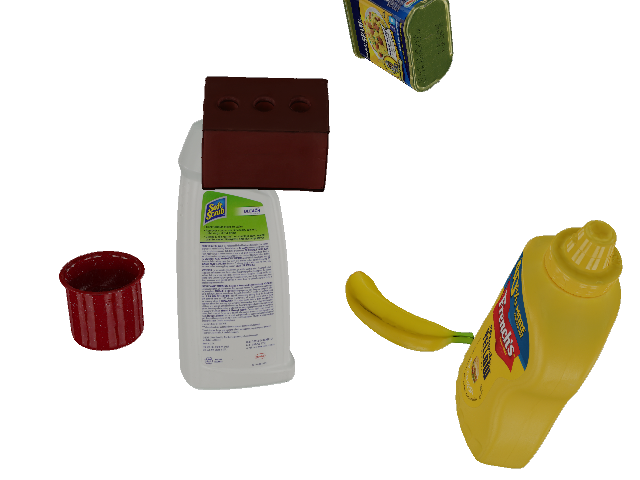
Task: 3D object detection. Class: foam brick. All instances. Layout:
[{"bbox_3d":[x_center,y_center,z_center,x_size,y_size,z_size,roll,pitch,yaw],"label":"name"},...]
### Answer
[{"bbox_3d":[-0.035,-0.066,0.663,0.078,0.053,0.051,0,-41,-2],"label":"foam brick"}]

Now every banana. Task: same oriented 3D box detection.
[{"bbox_3d":[0.075,0.079,1.152,0.069,0.037,0.198,4,18,-38],"label":"banana"}]

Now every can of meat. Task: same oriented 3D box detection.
[{"bbox_3d":[0.073,-0.195,0.970,0.057,0.102,0.084,-38,53,-17],"label":"can of meat"}]

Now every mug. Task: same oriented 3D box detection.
[{"bbox_3d":[-0.250,0.065,1.199,0.117,0.081,0.093,23,36,35],"label":"mug"}]

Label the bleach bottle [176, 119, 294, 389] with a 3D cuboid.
[{"bbox_3d":[-0.068,-0.002,0.888,0.102,0.251,0.068,-4,21,-18],"label":"bleach bottle"}]

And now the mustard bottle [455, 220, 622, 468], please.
[{"bbox_3d":[0.133,0.054,0.640,0.058,0.096,0.192,11,-39,-4],"label":"mustard bottle"}]
